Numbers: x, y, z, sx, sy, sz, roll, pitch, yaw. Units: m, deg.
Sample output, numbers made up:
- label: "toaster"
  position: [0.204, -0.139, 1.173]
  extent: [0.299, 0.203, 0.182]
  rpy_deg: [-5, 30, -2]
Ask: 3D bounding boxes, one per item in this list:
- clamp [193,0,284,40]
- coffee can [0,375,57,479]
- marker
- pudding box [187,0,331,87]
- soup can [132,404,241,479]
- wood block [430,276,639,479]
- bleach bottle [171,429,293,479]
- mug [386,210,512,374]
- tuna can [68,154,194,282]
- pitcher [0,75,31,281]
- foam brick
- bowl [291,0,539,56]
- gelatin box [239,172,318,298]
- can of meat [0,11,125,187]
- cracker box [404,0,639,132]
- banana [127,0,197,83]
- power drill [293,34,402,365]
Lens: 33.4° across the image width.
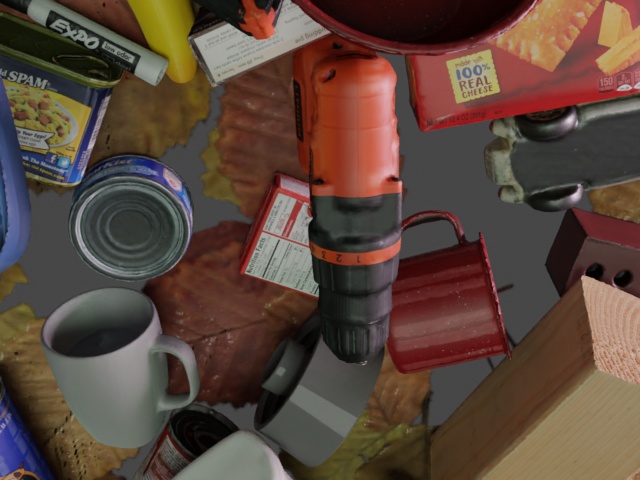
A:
- label: "clamp"
  position: [-0.068, -0.192, 0.615]
  extent: [0.120, 0.171, 0.039]
  rpy_deg: [-14, 161, 15]
- label: "coffee can"
  position: [-0.255, 0.183, 0.799]
  extent: [0.103, 0.103, 0.140]
  rpy_deg: [-17, 116, 5]
- label: "marker"
  position: [-0.154, -0.135, 0.679]
  extent: [0.121, 0.020, 0.020]
  rpy_deg: [28, 112, -1]
- label: "pudding box"
  position: [-0.022, -0.142, 0.656]
  extent: [0.113, 0.090, 0.039]
  rpy_deg: [-25, 110, 9]
- label: "soup can"
  position: [-0.109, 0.187, 0.828]
  extent: [0.068, 0.068, 0.102]
  rpy_deg: [26, 113, -15]
- label: "wood block"
  position: [0.171, 0.134, 0.774]
  extent: [0.090, 0.090, 0.206]
  rpy_deg: [22, 130, -14]
- label: "bleach bottle"
  position: [-0.028, 0.242, 0.828]
  extent: [0.102, 0.068, 0.250]
  rpy_deg: [-36, 138, -1]
- label: "mug"
  position: [0.084, 0.037, 0.760]
  extent: [0.081, 0.093, 0.117]
  rpy_deg: [-14, 86, 9]
- label: "tuna can"
  position: [-0.131, -0.014, 0.744]
  extent: [0.086, 0.034, 0.086]
  rpy_deg: [-2, 119, -4]
- label: "pitcher"
  position: [-0.261, -0.079, 0.618]
  extent: [0.149, 0.145, 0.243]
  rpy_deg: [-9, 94, -22]
- label: "foam brick"
  position: [0.211, 0.017, 0.770]
  extent: [0.078, 0.051, 0.053]
  rpy_deg: [12, 115, -9]
- label: "bowl"
  position: [0.041, -0.158, 0.570]
  extent: [0.162, 0.162, 0.055]
  rpy_deg: [6, 160, -6]
- label: "gelatin box"
  position: [-0.005, 0.001, 0.763]
  extent: [0.089, 0.030, 0.073]
  rpy_deg: [19, 115, -12]
- label: "can of meat"
  position: [-0.189, -0.090, 0.693]
  extent: [0.102, 0.057, 0.084]
  rpy_deg: [19, 115, -12]
- label: "cracker box"
  position: [0.125, -0.186, 0.653]
  extent: [0.164, 0.072, 0.214]
  rpy_deg: [-9, 116, 2]
- label: "banana"
  position: [-0.135, -0.184, 0.663]
  extent: [0.197, 0.037, 0.070]
  rpy_deg: [42, 130, -18]
- label: "power drill"
  position: [0.017, -0.041, 0.655]
  extent: [0.057, 0.187, 0.184]
  rpy_deg: [-1, 115, -4]
